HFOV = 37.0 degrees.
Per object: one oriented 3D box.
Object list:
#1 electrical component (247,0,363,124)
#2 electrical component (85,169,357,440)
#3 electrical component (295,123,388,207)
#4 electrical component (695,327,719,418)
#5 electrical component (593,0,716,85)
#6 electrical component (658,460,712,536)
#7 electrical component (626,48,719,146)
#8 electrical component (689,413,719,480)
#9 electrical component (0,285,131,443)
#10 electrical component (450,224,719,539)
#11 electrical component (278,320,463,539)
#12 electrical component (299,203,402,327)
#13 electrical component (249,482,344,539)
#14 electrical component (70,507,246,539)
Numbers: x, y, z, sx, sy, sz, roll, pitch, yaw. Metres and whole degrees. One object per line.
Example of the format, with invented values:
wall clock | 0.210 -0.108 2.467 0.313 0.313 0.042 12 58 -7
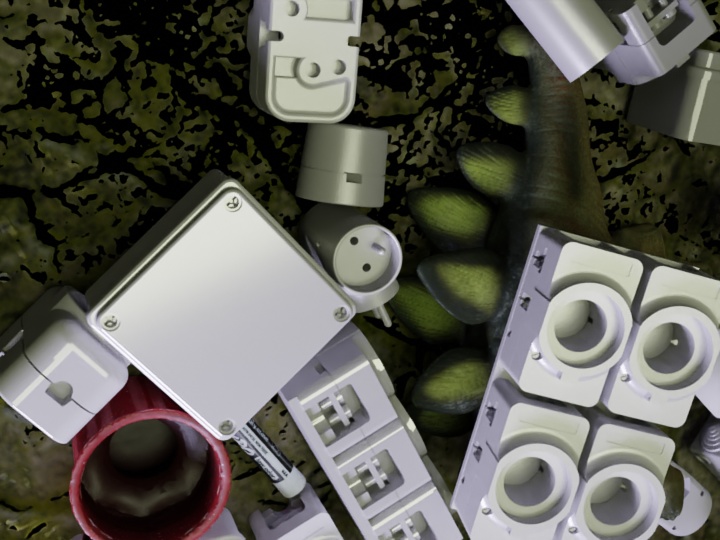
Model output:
electrical component | -0.034 -0.138 0.634 0.054 0.059 0.095 0 104 -18
electrical component | -0.078 0.019 0.603 0.109 0.056 0.108 -45 113 -3
electrical component | -0.010 -0.066 0.665 0.055 0.055 0.047 4 99 -19
electrical component | 0.275 0.055 0.770 0.100 0.100 0.048 44 49 -22
electrical component | 0.175 -0.156 0.682 0.050 0.089 0.055 -40 113 -5
electrical component | 0.212 0.176 0.808 0.077 0.043 0.079 39 90 -23
electrical component | 0.248 -0.115 0.724 0.113 0.078 0.057 5 105 -19
electrical component | 0.308 0.146 0.804 0.100 0.100 0.048 43 75 -23
electrical component | -0.170 0.049 0.620 0.059 0.095 0.053 -45 113 -3
electrical component | 0.135 0.079 0.641 0.105 0.060 0.186 14 100 -10
electrical component | 0.003 0.112 0.697 0.062 0.089 0.150 -31 112 -8
electrical component | 0.000 0.000 0.673 0.043 0.077 0.079 -29 111 -10
electrical component | -0.030 0.200 0.728 0.050 0.056 0.089 -30 111 -9
electrical component | -0.129 0.208 0.697 0.113 0.057 0.078 -8 107 -16
